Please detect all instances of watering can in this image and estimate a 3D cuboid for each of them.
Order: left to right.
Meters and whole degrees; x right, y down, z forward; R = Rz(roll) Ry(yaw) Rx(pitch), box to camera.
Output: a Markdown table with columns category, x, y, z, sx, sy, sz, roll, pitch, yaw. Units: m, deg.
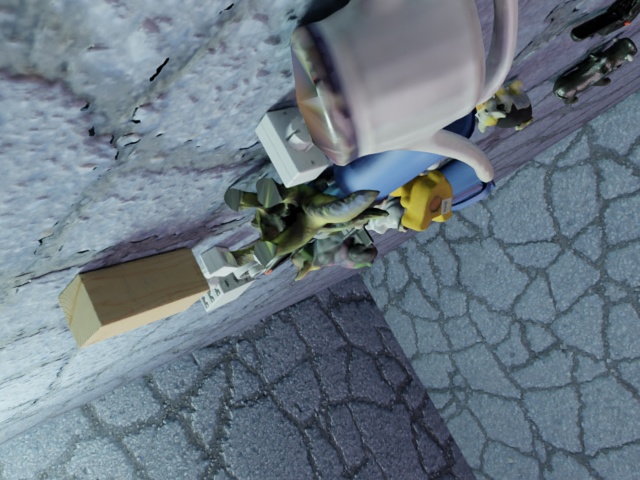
| category | x | y | z | sx | sy | sz | roll | pitch | yaw |
| --- | --- | --- | --- | --- | --- | --- | --- | --- | --- |
| watering can | 0.095 | -0.141 | 0.523 | 0.224 | 0.106 | 0.340 | -23 | 140 | -1 |

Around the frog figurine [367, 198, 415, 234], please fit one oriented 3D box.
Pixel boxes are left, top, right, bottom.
| category | x | y | z | sx | sy | sz | roll | pitch | yaw |
| --- | --- | --- | --- | --- | --- | --- | --- | --- | --- |
| frog figurine | 0.222 | -0.078 | 1.634 | 0.160 | 0.121 | 0.139 | 10 | -150 | 41 |

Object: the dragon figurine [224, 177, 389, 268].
| category | x | y | z | sx | sy | sz | roll | pitch | yaw |
| --- | --- | --- | --- | --- | --- | --- | --- | --- | --- |
| dragon figurine | 0.002 | -0.039 | 0.783 | 0.244 | 0.122 | 0.408 | -11 | -176 | -43 |
